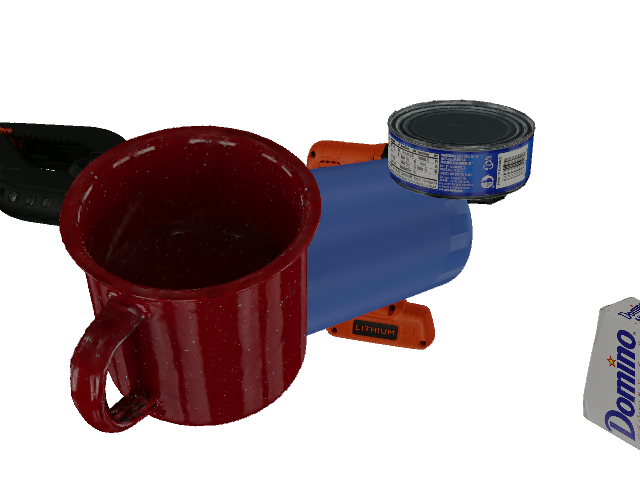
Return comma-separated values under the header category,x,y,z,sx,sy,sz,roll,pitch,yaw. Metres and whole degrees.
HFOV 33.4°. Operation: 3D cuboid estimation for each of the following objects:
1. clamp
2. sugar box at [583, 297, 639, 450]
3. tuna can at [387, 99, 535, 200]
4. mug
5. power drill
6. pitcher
category,x,y,z,sx,sy,sz,roll,pitch,yaw
clamp,-0.121,-0.033,0.638,0.210,0.036,0.164,26,39,34
sugar box,0.261,0.115,0.719,0.048,0.093,0.176,-15,29,-38
tuna can,0.082,-0.054,0.630,0.086,0.034,0.086,0,25,0
mug,-0.051,0.024,0.399,0.093,0.081,0.117,19,47,19
power drill,0.075,0.003,0.978,0.184,0.188,0.057,8,19,13
pitcher,-0.013,0.009,0.811,0.242,0.145,0.149,-14,39,-32
